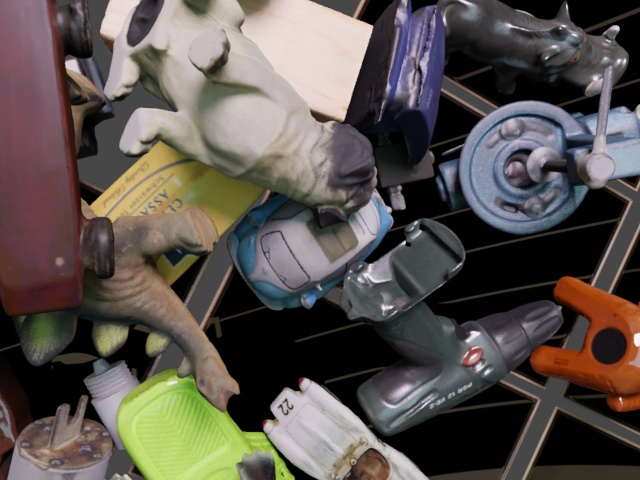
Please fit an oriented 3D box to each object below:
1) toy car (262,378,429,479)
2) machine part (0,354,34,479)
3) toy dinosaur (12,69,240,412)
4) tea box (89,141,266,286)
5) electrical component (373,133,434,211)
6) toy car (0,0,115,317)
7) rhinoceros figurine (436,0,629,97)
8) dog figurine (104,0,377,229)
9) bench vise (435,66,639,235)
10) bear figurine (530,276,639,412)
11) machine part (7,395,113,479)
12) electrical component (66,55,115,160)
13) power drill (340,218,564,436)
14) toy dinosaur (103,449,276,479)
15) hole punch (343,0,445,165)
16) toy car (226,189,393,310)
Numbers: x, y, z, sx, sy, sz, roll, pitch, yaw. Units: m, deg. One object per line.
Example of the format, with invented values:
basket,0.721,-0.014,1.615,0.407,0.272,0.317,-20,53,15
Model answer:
toy car,0.032,0.219,0.537,0.201,0.056,0.073,42,85,-10
machine part,-0.346,0.164,0.463,0.179,0.056,0.179,0,91,-10
toy dinosaur,-0.237,-0.042,0.391,0.198,0.105,0.471,-43,87,-3
tea box,-0.142,-0.020,0.487,0.098,0.068,0.169,44,83,-9
electrical component,0.086,-0.078,0.550,0.063,0.021,0.094,-11,88,-11
toy car,-0.175,-0.057,0.319,0.089,0.053,0.202,-8,96,-22
rhinoceros figurine,0.200,-0.195,0.524,0.190,0.112,0.073,19,87,-4
dog figurine,-0.048,-0.104,0.414,0.190,0.121,0.172,22,47,-47
bench vise,0.223,-0.071,0.479,0.224,0.240,0.128,-6,98,5
bear figurine,0.350,0.125,0.580,0.196,0.132,0.120,18,90,-29
machine part,-0.237,0.245,0.464,0.079,0.079,0.243,15,100,-11
electrical component,-0.255,-0.119,0.467,0.134,0.058,0.114,-16,97,-10
power drill,0.121,0.077,0.510,0.232,0.086,0.207,-34,134,-1
toy dinosaur,-0.126,0.307,0.402,0.404,0.131,0.192,-51,133,5
hole punch,0.078,-0.141,0.492,0.092,0.116,0.142,18,73,-13
toy car,-0.001,-0.002,0.499,0.162,0.103,0.109,-31,99,-6
